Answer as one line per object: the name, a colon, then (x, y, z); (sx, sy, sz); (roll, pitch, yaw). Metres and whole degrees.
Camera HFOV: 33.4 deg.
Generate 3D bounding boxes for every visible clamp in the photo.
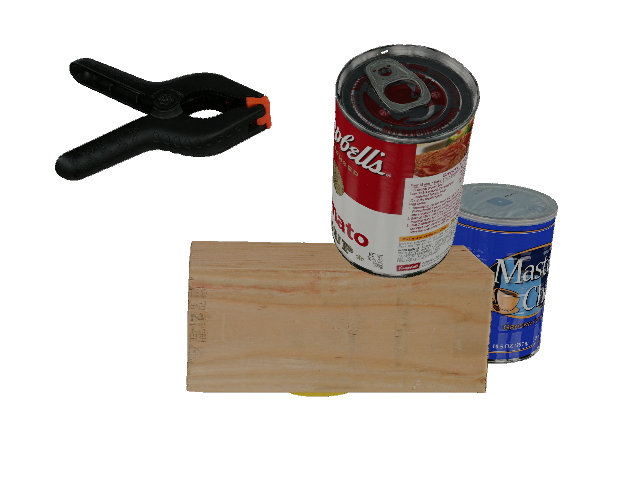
clamp: (-0.128, -0.107, 0.852); (0.171, 0.120, 0.039); (-7, -30, -8)

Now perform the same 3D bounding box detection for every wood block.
wood block: (0.009, 0.054, 0.761); (0.206, 0.090, 0.091); (1, 11, -6)

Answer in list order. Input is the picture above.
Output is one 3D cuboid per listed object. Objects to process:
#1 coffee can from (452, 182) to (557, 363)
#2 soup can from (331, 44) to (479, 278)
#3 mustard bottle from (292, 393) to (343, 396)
coffee can: (0.160, 0.028, 0.988); (0.103, 0.140, 0.103); (2, 21, -1)
soup can: (0.040, -0.038, 0.537); (0.068, 0.068, 0.102); (0, -41, -1)
mustard bottle: (0.003, 0.105, 1.379); (0.096, 0.192, 0.058); (-1, 19, -5)
